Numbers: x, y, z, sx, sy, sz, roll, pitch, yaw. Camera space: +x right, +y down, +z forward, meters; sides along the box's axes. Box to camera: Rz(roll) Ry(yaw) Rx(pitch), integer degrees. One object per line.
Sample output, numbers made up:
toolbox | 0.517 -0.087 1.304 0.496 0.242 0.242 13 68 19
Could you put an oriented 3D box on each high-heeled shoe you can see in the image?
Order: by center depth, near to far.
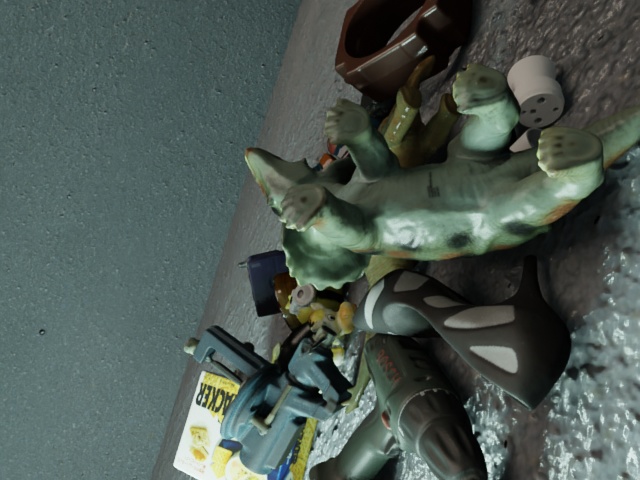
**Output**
high-heeled shoe | 0.103 0.094 0.477 0.249 0.086 0.145 -30 29 46

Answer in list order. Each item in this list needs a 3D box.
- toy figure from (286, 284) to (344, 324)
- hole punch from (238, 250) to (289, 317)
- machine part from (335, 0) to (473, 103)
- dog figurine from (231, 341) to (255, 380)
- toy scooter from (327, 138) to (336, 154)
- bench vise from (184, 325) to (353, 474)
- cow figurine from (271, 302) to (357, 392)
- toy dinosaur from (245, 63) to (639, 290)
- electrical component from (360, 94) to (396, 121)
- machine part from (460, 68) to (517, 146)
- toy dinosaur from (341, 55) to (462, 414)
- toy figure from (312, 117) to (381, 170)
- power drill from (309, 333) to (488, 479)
toy figure | 0.005 0.061 0.889 0.082 0.089 0.180 109 178 -50
hole punch | -0.081 0.082 1.044 0.092 0.142 0.115 -115 15 -69
machine part | 0.125 -0.321 0.808 0.201 0.087 0.201 -17 51 44
dog figurine | -0.137 0.305 1.044 0.219 0.108 0.192 119 159 -45
toy scooter | 0.054 -0.142 0.966 0.135 0.075 0.184 155 129 -68
bench vise | -0.085 0.186 0.739 0.129 0.241 0.223 -10 -52 -63
cow figurine | -0.011 0.150 0.805 0.068 0.098 0.167 -89 23 -63
toy dinosaur | 0.107 -0.036 0.454 0.192 0.405 0.131 45 -134 -61
electrical component | 0.113 -0.262 0.937 0.134 0.058 0.115 -44 29 57
machine part | 0.177 -0.140 0.559 0.039 0.084 0.139 -20 32 19
toy dinosaur | 0.091 -0.020 0.672 0.198 0.105 0.471 133 152 -72
toy figure | 0.033 -0.116 0.787 0.154 0.058 0.064 -42 -24 -2
power drill | 0.063 0.208 0.525 0.232 0.086 0.207 -104 32 -65
